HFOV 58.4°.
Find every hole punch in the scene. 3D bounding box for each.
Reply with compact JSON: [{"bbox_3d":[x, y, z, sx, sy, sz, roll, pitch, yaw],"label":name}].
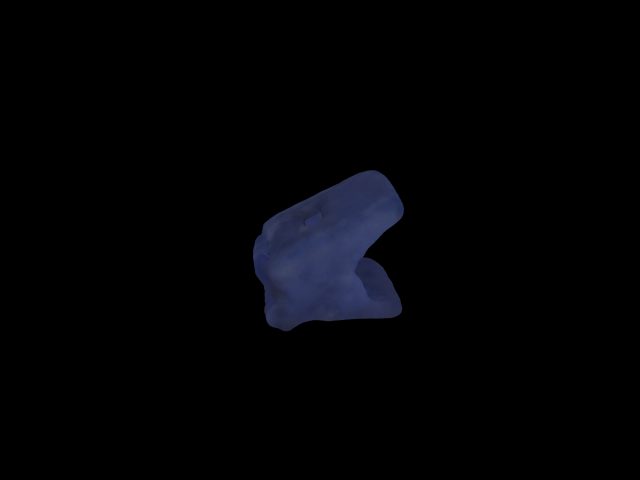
[{"bbox_3d":[0.004,0.001,0.400,0.101,0.091,0.108,-2,19,-7],"label":"hole punch"}]
